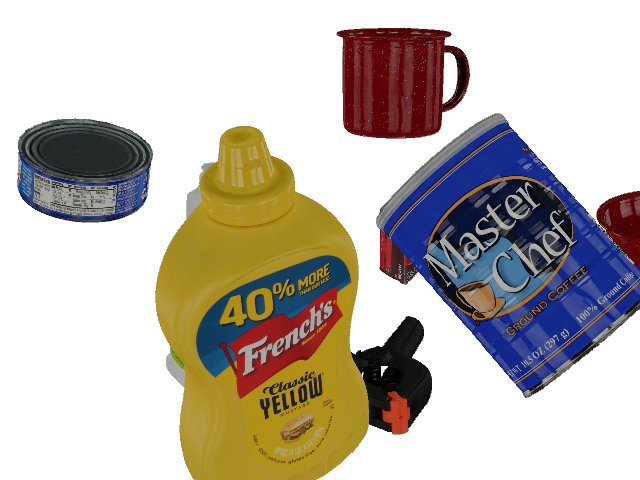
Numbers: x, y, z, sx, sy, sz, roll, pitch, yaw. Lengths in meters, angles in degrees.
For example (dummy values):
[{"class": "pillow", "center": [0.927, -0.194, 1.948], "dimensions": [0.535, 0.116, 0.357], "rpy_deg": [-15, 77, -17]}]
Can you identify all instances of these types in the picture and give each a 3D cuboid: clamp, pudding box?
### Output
[{"class": "clamp", "center": [0.031, 0.104, 0.844], "dimensions": [0.120, 0.039, 0.171], "rpy_deg": [-12, 15, 1]}, {"class": "pudding box", "center": [0.105, -0.024, 1.073], "dimensions": [0.039, 0.090, 0.113], "rpy_deg": [29, 55, 26]}]

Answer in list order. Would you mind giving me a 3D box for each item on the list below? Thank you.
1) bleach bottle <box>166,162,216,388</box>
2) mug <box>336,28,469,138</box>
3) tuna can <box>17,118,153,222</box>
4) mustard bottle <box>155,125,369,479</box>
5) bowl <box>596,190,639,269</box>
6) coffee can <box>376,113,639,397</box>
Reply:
[{"class": "bleach bottle", "center": [-0.117, 0.038, 1.120], "dimensions": [0.067, 0.251, 0.103], "rpy_deg": [-12, 29, -32]}, {"class": "mug", "center": [0.070, -0.131, 0.877], "dimensions": [0.117, 0.081, 0.093], "rpy_deg": [-7, 17, -25]}, {"class": "tuna can", "center": [-0.154, -0.046, 0.697], "dimensions": [0.086, 0.034, 0.086], "rpy_deg": [8, 30, -5]}, {"class": "mustard bottle", "center": [-0.027, 0.034, 0.499], "dimensions": [0.096, 0.192, 0.058], "rpy_deg": [-20, 38, -21]}, {"class": "bowl", "center": [0.367, -0.002, 1.102], "dimensions": [0.162, 0.055, 0.162], "rpy_deg": [-4, 23, 1]}, {"class": "coffee can", "center": [0.117, 0.009, 0.647], "dimensions": [0.102, 0.140, 0.103], "rpy_deg": [-39, -10, -8]}]
